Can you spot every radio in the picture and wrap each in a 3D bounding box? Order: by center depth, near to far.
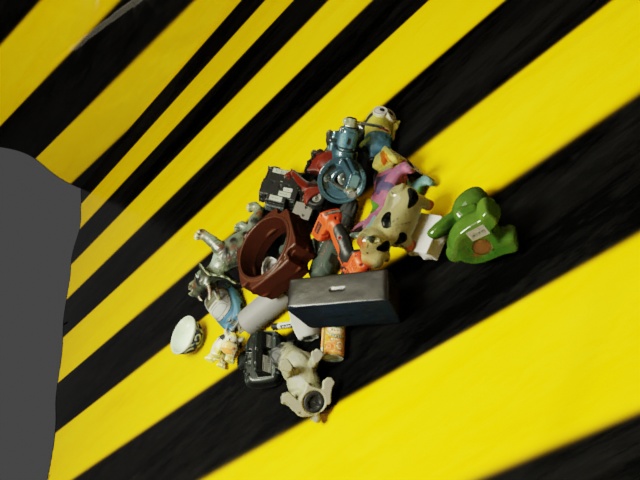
[{"bbox_3d":[0.056,0.131,1.156,0.230,0.131,0.073,-6,59,23],"label":"radio"}]

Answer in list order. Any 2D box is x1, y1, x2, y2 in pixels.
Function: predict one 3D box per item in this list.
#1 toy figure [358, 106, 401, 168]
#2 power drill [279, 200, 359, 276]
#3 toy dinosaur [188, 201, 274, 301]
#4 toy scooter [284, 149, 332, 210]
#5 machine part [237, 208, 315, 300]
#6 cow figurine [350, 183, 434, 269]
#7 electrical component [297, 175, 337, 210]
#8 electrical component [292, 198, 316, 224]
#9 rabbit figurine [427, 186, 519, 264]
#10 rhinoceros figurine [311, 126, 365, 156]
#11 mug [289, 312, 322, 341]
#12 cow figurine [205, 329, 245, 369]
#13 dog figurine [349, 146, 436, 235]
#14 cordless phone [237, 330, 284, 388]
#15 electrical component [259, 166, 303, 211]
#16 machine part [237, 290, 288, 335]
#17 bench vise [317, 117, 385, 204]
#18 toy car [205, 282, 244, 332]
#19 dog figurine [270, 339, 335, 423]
[{"bbox_3d":[0.149,-0.268,1.407,0.089,0.082,0.180,-14,59,43],"label":"toy figure"},{"bbox_3d":[-0.003,-0.004,1.413,0.207,0.086,0.232,2,67,42],"label":"power drill"},{"bbox_3d":[-0.217,0.016,1.554,0.405,0.131,0.192,-34,70,-20],"label":"toy dinosaur"},{"bbox_3d":[-0.015,-0.177,1.437,0.135,0.075,0.184,27,72,13],"label":"toy scooter"},{"bbox_3d":[-0.119,0.033,1.379,0.201,0.087,0.201,-39,43,23],"label":"machine part"},{"bbox_3d":[0.146,-0.028,1.128,0.086,0.127,0.195,17,77,55],"label":"cow figurine"},{"bbox_3d":[-0.003,-0.120,1.480,0.075,0.047,0.119,-32,47,-10],"label":"electrical component"},{"bbox_3d":[-0.048,-0.080,1.535,0.078,0.045,0.102,9,73,21],"label":"electrical component"},{"bbox_3d":[0.305,-0.030,1.074,0.159,0.121,0.170,-41,22,32],"label":"rabbit figurine"},{"bbox_3d":[0.056,-0.259,1.510,0.190,0.073,0.112,-44,39,20],"label":"rhinoceros figurine"},{"bbox_3d":[-0.023,0.186,1.305,0.110,0.080,0.107,-26,59,30],"label":"mug"},{"bbox_3d":[-0.250,0.286,1.466,0.167,0.068,0.098,-42,21,54],"label":"cow figurine"},{"bbox_3d":[0.150,-0.092,1.269,0.219,0.108,0.192,-53,39,12],"label":"dog figurine"},{"bbox_3d":[-0.173,0.322,1.391,0.184,0.088,0.147,-39,41,41],"label":"cordless phone"},{"bbox_3d":[-0.119,-0.146,1.590,0.058,0.115,0.134,97,-171,-61],"label":"electrical component"},{"bbox_3d":[-0.140,0.177,1.436,0.243,0.079,0.079,-41,41,21],"label":"machine part"},{"bbox_3d":[0.066,-0.173,1.284,0.241,0.129,0.223,-103,35,-63],"label":"bench vise"},{"bbox_3d":[-0.285,0.192,1.570,0.109,0.103,0.162,-50,36,13],"label":"toy car"},{"bbox_3d":[-0.049,0.322,1.246,0.190,0.121,0.172,154,113,-74],"label":"dog figurine"}]
